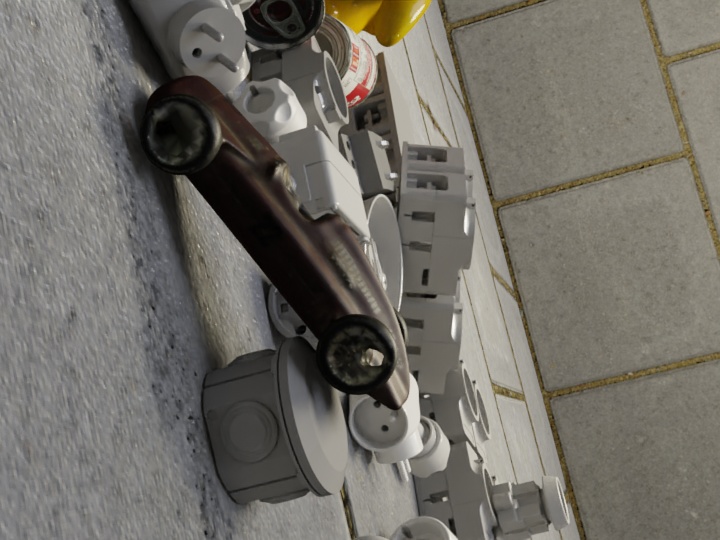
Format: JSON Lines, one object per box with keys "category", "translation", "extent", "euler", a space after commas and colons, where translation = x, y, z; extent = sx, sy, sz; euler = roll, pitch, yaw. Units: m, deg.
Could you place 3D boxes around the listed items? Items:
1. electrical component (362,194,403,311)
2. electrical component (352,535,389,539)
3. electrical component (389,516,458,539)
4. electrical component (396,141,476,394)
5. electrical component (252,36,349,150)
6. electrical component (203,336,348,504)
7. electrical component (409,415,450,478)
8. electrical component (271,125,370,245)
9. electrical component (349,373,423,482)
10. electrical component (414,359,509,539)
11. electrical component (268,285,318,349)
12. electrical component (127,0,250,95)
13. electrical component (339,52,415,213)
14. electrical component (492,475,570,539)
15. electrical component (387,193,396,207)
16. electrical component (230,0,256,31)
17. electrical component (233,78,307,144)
{"category": "electrical component", "translation": [0.000, 0.000, 0.794], "extent": [0.099, 0.064, 0.099], "euler": [-16, 90, -78]}
{"category": "electrical component", "translation": [0.009, 0.205, 0.614], "extent": [0.077, 0.044, 0.079], "euler": [-67, 140, -72]}
{"category": "electrical component", "translation": [0.050, 0.211, 0.779], "extent": [0.055, 0.055, 0.047], "euler": [-94, 160, -44]}
{"category": "electrical component", "translation": [0.058, 0.000, 0.909], "extent": [0.105, 0.060, 0.186], "euler": [-84, 178, -61]}
{"category": "electrical component", "translation": [-0.043, -0.123, 0.776], "extent": [0.050, 0.056, 0.089], "euler": [63, 16, -44]}
{"category": "electrical component", "translation": [-0.040, 0.077, 0.539], "extent": [0.080, 0.051, 0.080], "euler": [-16, 90, -78]}
{"category": "electrical component", "translation": [0.047, 0.140, 0.883], "extent": [0.062, 0.043, 0.043], "euler": [59, 19, -46]}
{"category": "electrical component", "translation": [-0.039, -0.049, 0.683], "extent": [0.096, 0.062, 0.061], "euler": [42, 34, -69]}
{"category": "electrical component", "translation": [0.024, 0.118, 0.802], "extent": [0.077, 0.043, 0.079], "euler": [-52, 125, -76]}
{"category": "electrical component", "translation": [0.087, 0.173, 0.986], "extent": [0.105, 0.060, 0.186], "euler": [55, 22, -58]}
{"category": "electrical component", "translation": [-0.025, 0.023, 0.676], "extent": [0.047, 0.055, 0.055], "euler": [50, 26, -72]}
{"category": "electrical component", "translation": [-0.085, -0.126, 0.567], "extent": [0.079, 0.044, 0.077], "euler": [42, -17, 48]}
{"category": "electrical component", "translation": [0.015, -0.117, 1.025], "extent": [0.089, 0.062, 0.150], "euler": [58, 20, -53]}
{"category": "electrical component", "translation": [0.150, 0.207, 0.938], "extent": [0.066, 0.055, 0.048], "euler": [60, 19, -50]}
{"category": "electrical component", "translation": [-0.003, -0.067, 0.890], "extent": [0.045, 0.055, 0.045], "euler": [-16, 90, -78]}
{"category": "electrical component", "translation": [-0.088, -0.177, 0.635], "extent": [0.057, 0.058, 0.078], "euler": [-60, 134, -70]}
{"category": "electrical component", "translation": [-0.055, -0.094, 0.712], "extent": [0.062, 0.043, 0.043], "euler": [58, 20, -56]}
